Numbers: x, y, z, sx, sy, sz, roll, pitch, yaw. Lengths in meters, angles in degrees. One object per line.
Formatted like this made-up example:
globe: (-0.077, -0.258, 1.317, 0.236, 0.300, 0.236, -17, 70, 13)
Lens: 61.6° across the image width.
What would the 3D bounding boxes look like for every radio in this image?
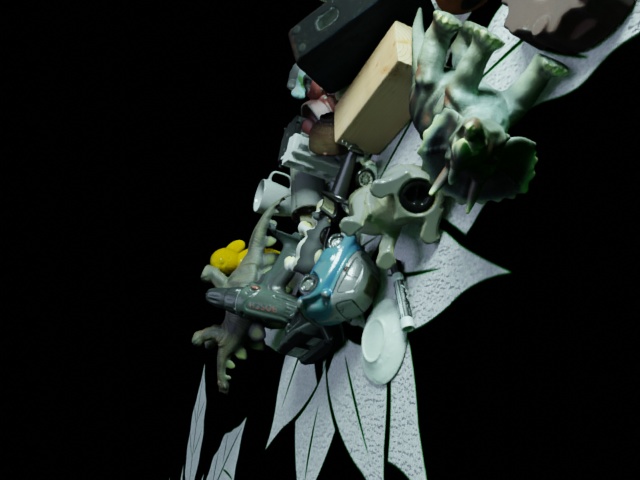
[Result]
radio: (0.067, -0.351, 0.894, 0.230, 0.131, 0.073, -29, 64, 27)

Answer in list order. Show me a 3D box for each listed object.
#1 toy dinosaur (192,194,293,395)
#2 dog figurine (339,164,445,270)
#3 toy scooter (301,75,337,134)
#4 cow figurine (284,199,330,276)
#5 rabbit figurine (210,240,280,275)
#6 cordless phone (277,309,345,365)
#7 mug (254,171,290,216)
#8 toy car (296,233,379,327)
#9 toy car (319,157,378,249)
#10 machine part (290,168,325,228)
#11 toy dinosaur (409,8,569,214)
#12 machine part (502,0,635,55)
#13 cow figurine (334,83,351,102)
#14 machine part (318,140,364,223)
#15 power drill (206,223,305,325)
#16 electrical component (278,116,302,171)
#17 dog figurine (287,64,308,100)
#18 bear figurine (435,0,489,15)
toy dinosaur: (-0.166, 0.118, 1.227, 0.105, 0.199, 0.471, 23, -106, -71)
dog figurine: (0.108, -0.066, 0.808, 0.172, 0.121, 0.191, -32, 18, 15)
toy scooter: (0.011, -0.255, 1.142, 0.135, 0.075, 0.183, 54, 161, 31)
cow figurine: (-0.003, -0.005, 1.044, 0.167, 0.068, 0.098, -68, 18, -6)
rabbit figurine: (-0.195, 0.054, 1.360, 0.162, 0.173, 0.121, 45, 123, 60)
cordless phone: (-0.005, 0.126, 1.001, 0.146, 0.089, 0.184, -49, 23, 50)
mug: (-0.095, -0.105, 1.297, 0.081, 0.107, 0.109, 8, 82, 68)
toy car: (0.043, 0.071, 0.865, 0.103, 0.109, 0.161, 18, 68, 35)
toy car: (0.054, -0.053, 0.968, 0.074, 0.056, 0.201, 19, 92, 62)
machine part: (-0.026, -0.115, 1.175, 0.079, 0.079, 0.243, 126, 149, -44)
toy dinosaur: (0.171, -0.175, 0.688, 0.405, 0.131, 0.192, -103, 34, -60)
machine part: (0.272, -0.290, 0.575, 0.179, 0.056, 0.179, -165, 90, -69)
cow figurine: (0.050, -0.328, 1.048, 0.085, 0.127, 0.195, -54, 33, 39)
machine part: (0.036, -0.100, 0.926, 0.084, 0.039, 0.138, -142, 69, -68)
power drill: (-0.113, 0.071, 1.133, 0.207, 0.232, 0.086, -65, -24, -18)
electrical component: (-0.055, -0.243, 1.351, 0.134, 0.058, 0.115, 160, 120, -65)
dog figurine: (0.017, -0.418, 1.220, 0.219, 0.108, 0.192, -62, 22, 21)
bear figurine: (0.176, -0.418, 0.751, 0.132, 0.120, 0.196, 87, 163, -70)
